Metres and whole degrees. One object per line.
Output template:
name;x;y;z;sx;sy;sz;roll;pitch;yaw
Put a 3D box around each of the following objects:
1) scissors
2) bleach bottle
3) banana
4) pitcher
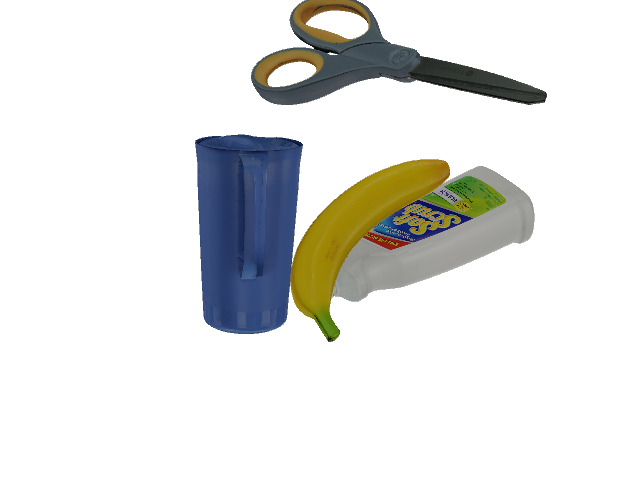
scissors;0.030;-0.093;0.619;0.202;0.096;0.016;42;-11;46
bleach bottle;0.101;0.005;1.139;0.250;0.068;0.103;-26;43;-22
banana;0.030;-0.006;0.848;0.069;0.197;0.037;32;-29;8
pitcher;-0.092;-0.008;1.336;0.145;0.243;0.148;11;16;35
